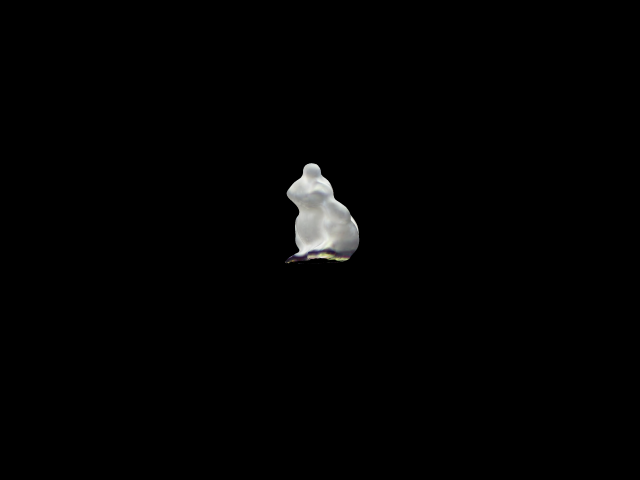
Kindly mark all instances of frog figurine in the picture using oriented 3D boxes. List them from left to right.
[{"bbox_3d":[0.003,-0.043,0.850,0.123,0.161,0.136,3,-10,-16],"label":"frog figurine"}]
